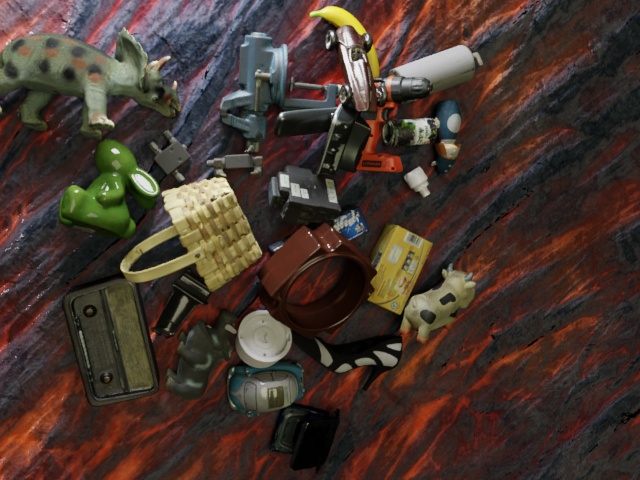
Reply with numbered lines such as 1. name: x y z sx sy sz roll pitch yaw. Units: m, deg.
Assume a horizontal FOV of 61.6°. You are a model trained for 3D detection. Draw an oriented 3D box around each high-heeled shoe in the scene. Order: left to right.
1. high-heeled shoe: 0.062 0.213 1.130 0.248 0.086 0.145 37 79 -18

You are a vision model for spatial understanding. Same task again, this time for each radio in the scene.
1. radio: -0.386 0.184 1.000 0.131 0.073 0.229 -12 98 -14

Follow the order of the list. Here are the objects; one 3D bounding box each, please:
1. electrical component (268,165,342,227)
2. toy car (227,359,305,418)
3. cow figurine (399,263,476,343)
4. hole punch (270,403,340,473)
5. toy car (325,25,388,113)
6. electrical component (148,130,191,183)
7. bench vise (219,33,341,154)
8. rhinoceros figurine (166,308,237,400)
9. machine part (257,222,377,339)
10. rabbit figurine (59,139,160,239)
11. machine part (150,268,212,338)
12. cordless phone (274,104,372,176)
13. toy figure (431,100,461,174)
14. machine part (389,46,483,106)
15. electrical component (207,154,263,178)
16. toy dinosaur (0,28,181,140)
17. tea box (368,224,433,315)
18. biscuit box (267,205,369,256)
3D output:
1. electrical component: -0.033 -0.086 1.051 0.134 0.115 0.058 11 131 -16
2. toy car: -0.103 0.301 1.077 0.162 0.103 0.109 -1 96 -14
3. cow figurine: 0.262 0.130 1.159 0.195 0.086 0.127 -16 122 -37
4. hole punch: -0.033 0.407 1.125 0.115 0.092 0.142 19 87 -46
5. toy car: 0.070 -0.326 1.014 0.089 0.053 0.202 0 62 -21
6. electrical component: -0.280 -0.158 1.025 0.063 0.021 0.094 -40 104 -9
7. bench vise: -0.068 -0.271 1.026 0.241 0.129 0.223 2 97 -12
8. rhinoceros figurine: -0.228 0.222 1.049 0.112 0.073 0.190 26 88 -15
9. machine part: -0.003 0.083 1.044 0.201 0.087 0.200 -45 131 7
10. rabbit figurine: -0.369 -0.096 0.961 0.159 0.121 0.170 16 76 -19
11. machine part: -0.271 0.130 1.047 0.084 0.039 0.139 39 83 -21
12. cordless phone: -0.009 -0.185 1.017 0.184 0.089 0.146 -10 140 -30
13. toy figure: 0.272 -0.220 1.157 0.064 0.058 0.154 -1 97 1
14. machine part: 0.233 -0.345 1.123 0.243 0.079 0.079 -23 101 -12
15. electrical component: -0.160 -0.140 1.029 0.102 0.078 0.045 -6 95 -22
16. toy dinosaur: -0.448 -0.285 0.923 0.405 0.131 0.192 10 80 -12
17. tea box: 0.155 0.061 1.143 0.098 0.068 0.169 28 88 -16
18. biscuit box: -0.002 -0.003 1.096 0.203 0.063 0.059 -28 103 -11
